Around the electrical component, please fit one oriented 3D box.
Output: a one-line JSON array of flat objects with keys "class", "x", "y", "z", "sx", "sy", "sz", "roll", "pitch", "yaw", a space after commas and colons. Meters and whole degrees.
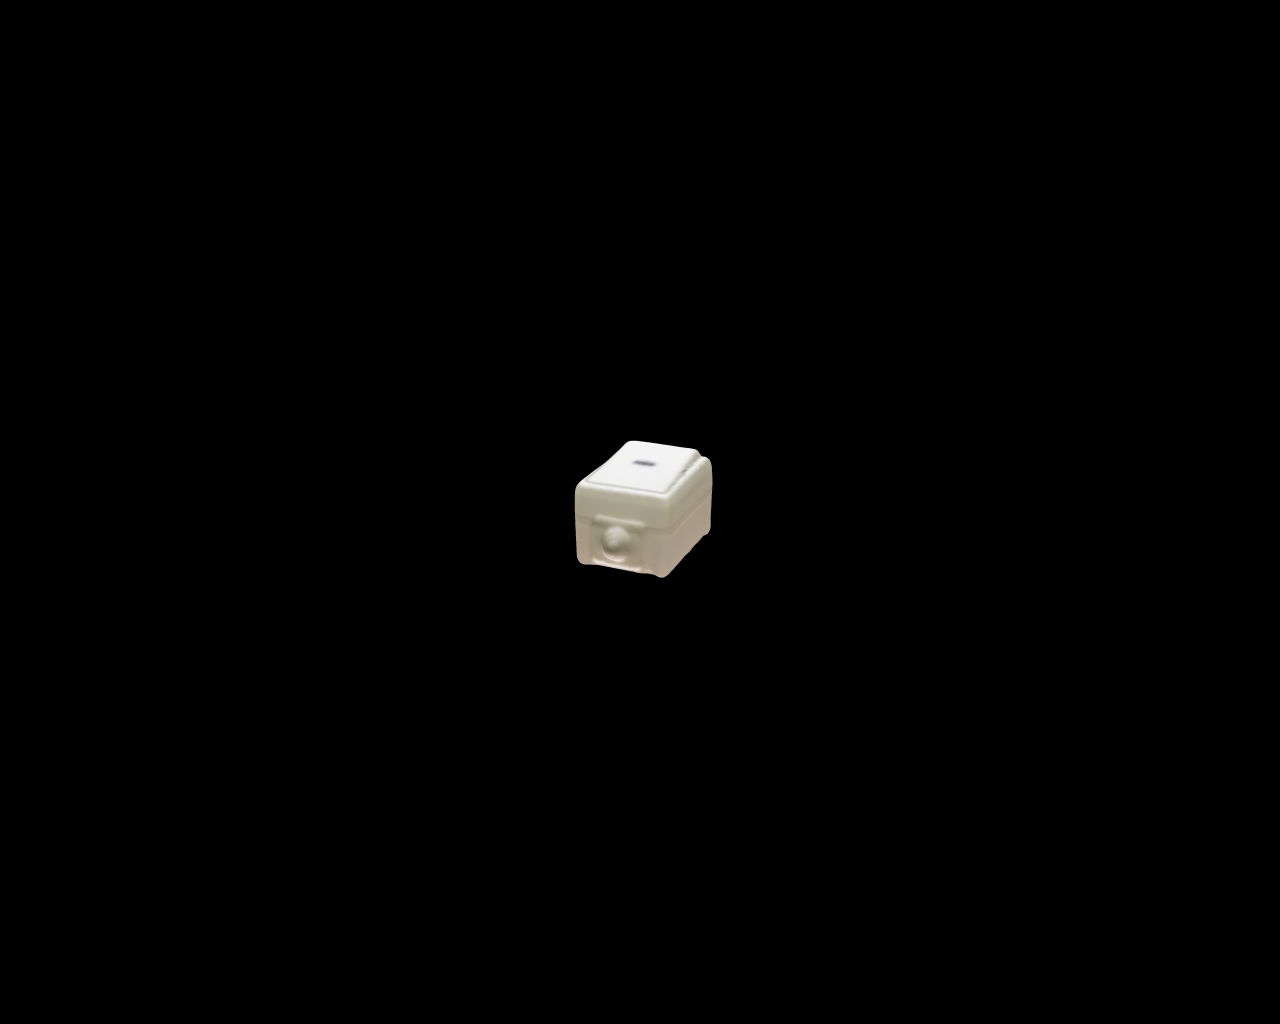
[{"class": "electrical component", "x": 0.001, "y": -0.003, "z": 0.650, "sx": 0.062, "sy": 0.061, "sz": 0.096, "roll": 10, "pitch": 24, "yaw": 22}]
